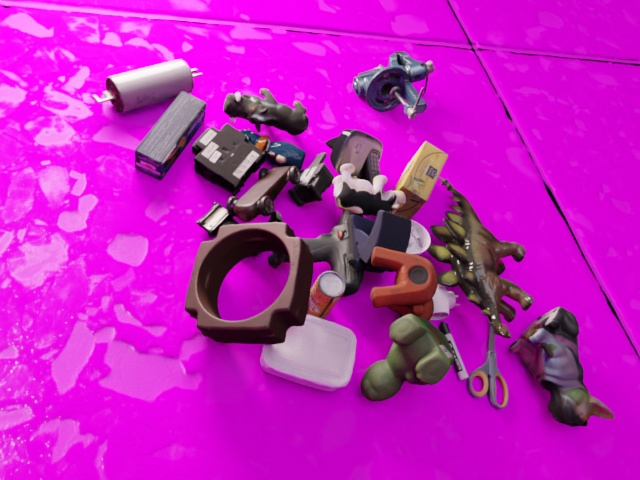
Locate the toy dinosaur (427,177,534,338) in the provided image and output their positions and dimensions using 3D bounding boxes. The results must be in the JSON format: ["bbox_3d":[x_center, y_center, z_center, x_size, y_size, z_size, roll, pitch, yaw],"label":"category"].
[{"bbox_3d":[0.335,0.024,1.159,0.198,0.105,0.472,21,37,-13],"label":"toy dinosaur"}]

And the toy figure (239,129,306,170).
[{"bbox_3d":[-0.108,-0.196,1.171,0.154,0.064,0.057,20,94,-2],"label":"toy figure"}]

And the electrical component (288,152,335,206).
[{"bbox_3d":[-0.011,-0.132,1.153,0.047,0.075,0.119,53,45,-28],"label":"electrical component"}]

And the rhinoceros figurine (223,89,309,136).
[{"bbox_3d":[-0.119,-0.277,1.190,0.190,0.073,0.112,14,38,-17],"label":"rhinoceros figurine"}]

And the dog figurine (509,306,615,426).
[{"bbox_3d":[0.504,0.266,1.093,0.191,0.108,0.219,-29,78,-35],"label":"dog figurine"}]

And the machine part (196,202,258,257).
[{"bbox_3d":[-0.168,-0.016,1.051,0.139,0.039,0.084,32,46,2],"label":"machine part"}]

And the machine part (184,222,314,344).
[{"bbox_3d":[-0.118,0.074,0.927,0.201,0.087,0.201,-3,58,18],"label":"machine part"}]

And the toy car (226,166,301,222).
[{"bbox_3d":[-0.108,-0.096,1.080,0.089,0.053,0.202,-3,29,25],"label":"toy car"}]

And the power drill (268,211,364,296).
[{"bbox_3d":[-0.002,-0.003,1.087,0.207,0.086,0.232,11,59,-24],"label":"power drill"}]

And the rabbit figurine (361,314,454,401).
[{"bbox_3d":[0.144,0.217,0.969,0.121,0.170,0.159,52,15,12],"label":"rabbit figurine"}]

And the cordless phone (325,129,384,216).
[{"bbox_3d":[0.090,-0.141,1.186,0.146,0.089,0.184,9,67,-54],"label":"cordless phone"}]

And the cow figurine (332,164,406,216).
[{"bbox_3d":[0.107,-0.084,1.107,0.167,0.068,0.098,17,50,-20],"label":"cow figurine"}]

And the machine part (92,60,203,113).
[{"bbox_3d":[-0.360,-0.329,1.145,0.243,0.079,0.079,-28,73,-33],"label":"machine part"}]

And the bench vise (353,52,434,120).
[{"bbox_3d":[0.209,-0.380,1.355,0.224,0.128,0.241,-8,45,-17],"label":"bench vise"}]

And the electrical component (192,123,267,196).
[{"bbox_3d":[-0.195,-0.171,1.110,0.134,0.058,0.115,36,65,3],"label":"electrical component"}]

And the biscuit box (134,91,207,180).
[{"bbox_3d":[-0.304,-0.218,1.108,0.063,0.059,0.203,26,55,-2],"label":"biscuit box"}]

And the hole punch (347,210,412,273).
[{"bbox_3d":[0.121,0.003,1.055,0.142,0.092,0.115,14,68,-50],"label":"hole punch"}]

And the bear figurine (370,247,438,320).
[{"bbox_3d":[0.159,0.102,1.027,0.132,0.195,0.120,3,64,3],"label":"bear figurine"}]

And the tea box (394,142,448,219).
[{"bbox_3d":[0.222,-0.134,1.235,0.068,0.098,0.170,32,52,0],"label":"tea box"}]
